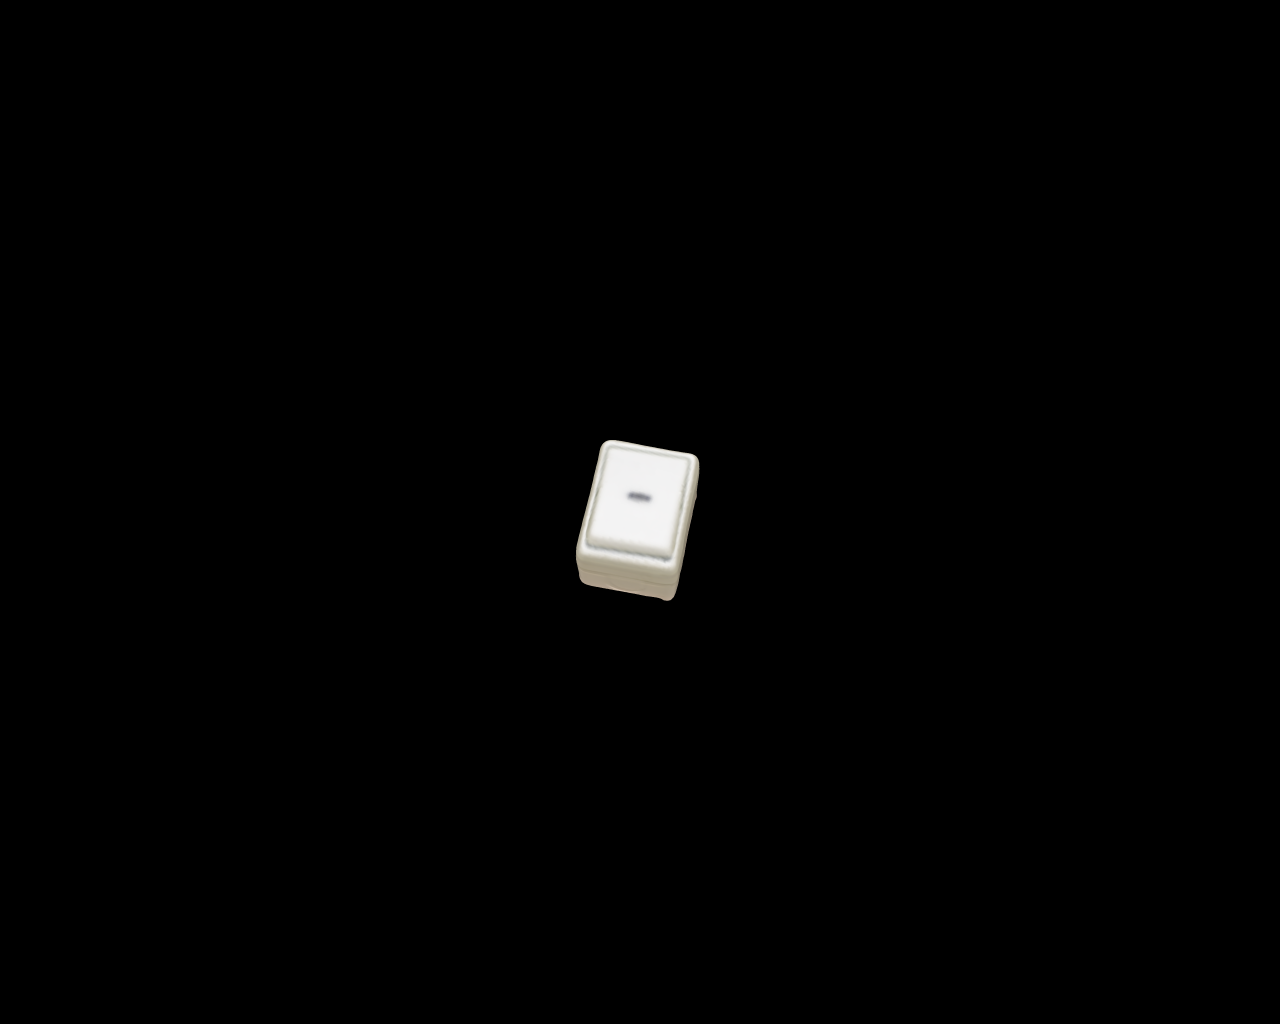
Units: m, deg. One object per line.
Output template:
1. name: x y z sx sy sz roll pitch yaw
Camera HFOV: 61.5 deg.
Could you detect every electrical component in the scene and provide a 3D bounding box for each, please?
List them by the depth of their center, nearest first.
1. electrical component: 0.001 -0.003 0.650 0.062 0.096 0.061 11 -24 5
